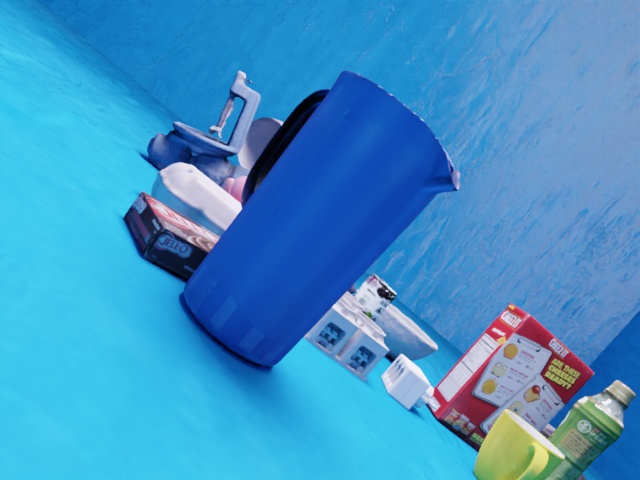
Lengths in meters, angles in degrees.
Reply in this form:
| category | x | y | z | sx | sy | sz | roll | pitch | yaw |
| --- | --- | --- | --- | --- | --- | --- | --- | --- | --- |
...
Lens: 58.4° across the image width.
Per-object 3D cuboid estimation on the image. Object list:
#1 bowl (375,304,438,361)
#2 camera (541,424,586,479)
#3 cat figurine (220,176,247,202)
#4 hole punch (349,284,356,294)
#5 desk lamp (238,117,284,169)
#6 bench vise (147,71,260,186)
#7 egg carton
| category | x | y | z | sx | sy | sz | roll | pitch | yaw |
| --- | --- | --- | --- | --- | --- | --- | --- | --- | --- |
| bowl | 0.135 | 0.174 | 1.077 | 0.167 | 0.074 | 0.167 | 40 | 3 | -2 |
| camera | 0.405 | 0.393 | 1.007 | 0.136 | 0.100 | 0.143 | 41 | 3 | 10 |
| cat figurine | -0.124 | -0.059 | 0.844 | 0.067 | 0.117 | 0.128 | 41 | 3 | 16 |
| hole punch | 0.034 | 0.069 | 1.185 | 0.101 | 0.091 | 0.108 | 40 | 3 | -15 |
| desk lamp | -0.109 | -0.134 | 1.183 | 0.117 | 0.213 | 0.204 | 41 | 3 | 19 |
| bench vise | -0.161 | -0.169 | 1.005 | 0.208 | 0.219 | 0.121 | 38 | 4 | -35 |
| egg carton | -0.140 | -0.031 | 0.712 | 0.151 | 0.069 | 0.107 | 39 | 4 | -27 |
